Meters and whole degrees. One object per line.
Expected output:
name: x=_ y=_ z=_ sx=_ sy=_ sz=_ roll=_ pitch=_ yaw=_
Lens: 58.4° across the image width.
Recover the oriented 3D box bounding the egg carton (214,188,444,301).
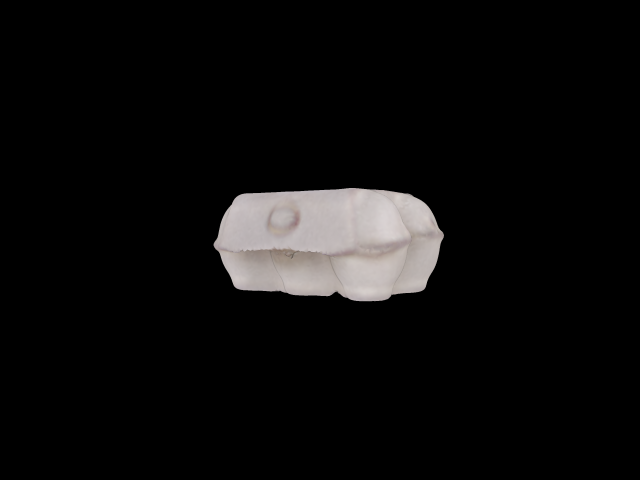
egg carton: x=0.004 y=0.001 z=0.400 sx=0.149 sy=0.069 sz=0.107 roll=1 pitch=2 yaw=35
